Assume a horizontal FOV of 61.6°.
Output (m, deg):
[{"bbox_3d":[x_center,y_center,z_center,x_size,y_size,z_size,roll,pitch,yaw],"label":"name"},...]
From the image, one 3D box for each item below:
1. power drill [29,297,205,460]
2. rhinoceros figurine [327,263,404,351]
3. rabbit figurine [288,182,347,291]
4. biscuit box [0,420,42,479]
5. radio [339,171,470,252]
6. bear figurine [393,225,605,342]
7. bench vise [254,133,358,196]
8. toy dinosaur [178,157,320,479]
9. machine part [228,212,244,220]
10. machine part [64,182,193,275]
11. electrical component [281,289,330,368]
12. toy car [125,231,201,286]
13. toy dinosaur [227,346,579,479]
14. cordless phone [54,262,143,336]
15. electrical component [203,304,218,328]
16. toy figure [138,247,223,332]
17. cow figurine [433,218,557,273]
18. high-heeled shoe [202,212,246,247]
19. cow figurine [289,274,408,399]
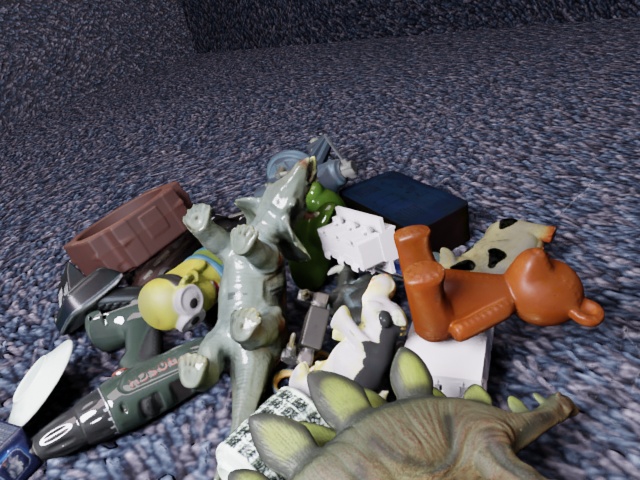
[{"bbox_3d":[-0.262,0.165,0.709,0.232,0.085,0.207,-20,26,-19],"label":"power drill"},{"bbox_3d":[0.056,0.097,0.729,0.112,0.073,0.190,-19,30,9],"label":"rhinoceros figurine"},{"bbox_3d":[-0.002,-0.003,0.865,0.121,0.158,0.170,3,46,7],"label":"rabbit figurine"},{"bbox_3d":[-0.432,0.247,0.643,0.203,0.059,0.063,3,31,26],"label":"biscuit box"},{"bbox_3d":[0.145,-0.047,0.945,0.131,0.073,0.230,-24,32,-22],"label":"radio"},{"bbox_3d":[0.190,0.045,0.581,0.196,0.131,0.120,-12,30,11],"label":"bear figurine"},{"bbox_3d":[-0.017,-0.140,1.040,0.224,0.128,0.241,-29,25,35],"label":"bench vise"},{"bbox_3d":[-0.085,0.084,0.691,0.131,0.192,0.404,-2,74,25],"label":"toy dinosaur"},{"bbox_3d":[-0.131,-0.030,1.051,0.084,0.039,0.139,-14,26,-22],"label":"machine part"},{"bbox_3d":[-0.333,-0.014,0.960,0.202,0.087,0.201,-5,31,47],"label":"machine part"},{"bbox_3d":[-0.016,0.107,0.667,0.045,0.078,0.102,17,72,-5],"label":"electrical component"},{"bbox_3d":[-0.274,0.026,0.989,0.089,0.053,0.202,6,32,23],"label":"toy car"},{"bbox_3d":[0.036,0.208,0.447,0.471,0.104,0.199,-16,44,-24],"label":"toy dinosaur"},{"bbox_3d":[-0.317,0.096,0.857,0.184,0.089,0.146,4,-25,-31],"label":"cordless phone"},{"bbox_3d":[-0.164,0.080,0.854,0.075,0.047,0.119,10,35,32],"label":"electrical component"},{"bbox_3d":[-0.172,0.062,0.746,0.089,0.082,0.180,-12,21,26],"label":"toy figure"},{"bbox_3d":[0.235,0.033,0.757,0.127,0.085,0.195,22,45,36],"label":"cow figurine"},{"bbox_3d":[-0.144,-0.035,0.932,0.086,0.145,0.249,-6,34,-37],"label":"high-heeled shoe"},{"bbox_3d":[0.052,0.121,0.597,0.098,0.068,0.167,33,80,23],"label":"cow figurine"}]
